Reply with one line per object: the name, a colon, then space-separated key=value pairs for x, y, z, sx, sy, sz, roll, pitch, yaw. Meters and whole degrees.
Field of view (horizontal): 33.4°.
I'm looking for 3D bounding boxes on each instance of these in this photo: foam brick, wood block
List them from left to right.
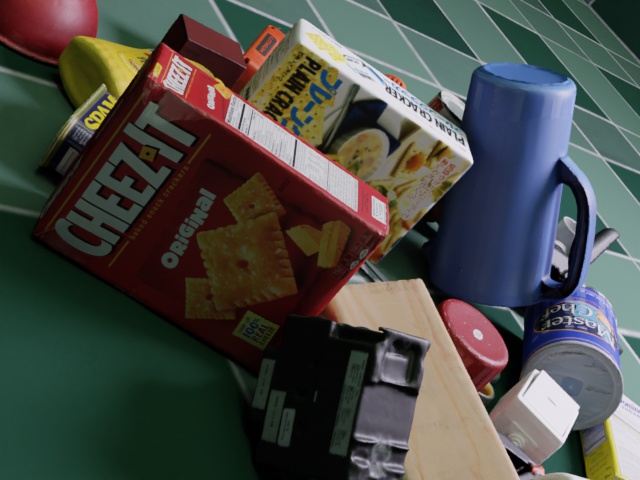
foam brick: x=-0.126 y=-0.193 z=1.135 sx=0.078 sy=0.053 sz=0.051 roll=24 pitch=31 yaw=-33
wood block: x=0.065 y=0.137 z=0.822 sx=0.090 sy=0.091 sz=0.206 roll=-4 pitch=46 yaw=-20

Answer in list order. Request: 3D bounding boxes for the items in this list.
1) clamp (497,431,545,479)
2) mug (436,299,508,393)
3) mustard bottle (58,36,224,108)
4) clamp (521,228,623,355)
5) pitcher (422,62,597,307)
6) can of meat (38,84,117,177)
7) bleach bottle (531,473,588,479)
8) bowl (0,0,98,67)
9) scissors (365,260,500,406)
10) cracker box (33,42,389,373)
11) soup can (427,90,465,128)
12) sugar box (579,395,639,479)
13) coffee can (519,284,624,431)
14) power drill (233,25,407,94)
clamp: x=0.128 y=0.195 z=0.909 sx=0.171 sy=0.039 sz=0.120 roll=26 pitch=39 yaw=-24
mug: x=0.107 y=0.103 z=0.968 sx=0.117 sy=0.082 sz=0.093 roll=30 pitch=29 yaw=-22
mustard bottle: x=-0.151 y=-0.141 z=1.016 sx=0.096 sy=0.058 sz=0.191 roll=52 pitch=27 yaw=22
clamp: x=0.298 y=0.065 z=1.298 sx=0.209 sy=0.036 sz=0.164 roll=1 pitch=80 yaw=-34
pitcher: x=0.206 y=-0.056 z=1.130 sx=0.149 sy=0.243 sz=0.145 roll=3 pitch=22 yaw=-10
can of meat: x=-0.171 y=-0.072 z=0.881 sx=0.084 sy=0.058 sz=0.102 roll=36 pitch=26 yaw=-9
bleach bottle: x=0.271 y=0.275 z=0.947 sx=0.250 sy=0.068 sz=0.102 roll=25 pitch=53 yaw=-41
bowl: x=-0.268 y=-0.237 z=1.006 sx=0.162 sy=0.055 sz=0.162 roll=32 pitch=27 yaw=-19
scissors: x=0.116 y=0.084 z=1.085 sx=0.096 sy=0.016 sz=0.202 roll=0 pitch=48 yaw=-56
cracker box: x=-0.079 y=-0.016 z=0.803 sx=0.213 sy=0.164 sz=0.072 roll=33 pitch=25 yaw=-17
soup can: x=0.125 y=-0.111 z=1.209 sx=0.068 sy=0.102 sz=0.068 roll=36 pitch=26 yaw=-21
sugar box: x=0.318 y=0.227 z=1.111 sx=0.093 sy=0.048 sz=0.176 roll=37 pitch=23 yaw=-10
coffee can: x=0.266 y=0.121 z=1.134 sx=0.103 sy=0.103 sz=0.140 roll=39 pitch=26 yaw=-6
power drill: x=-0.002 y=-0.156 z=1.188 sx=0.187 sy=0.057 sz=0.184 roll=27 pitch=37 yaw=0
